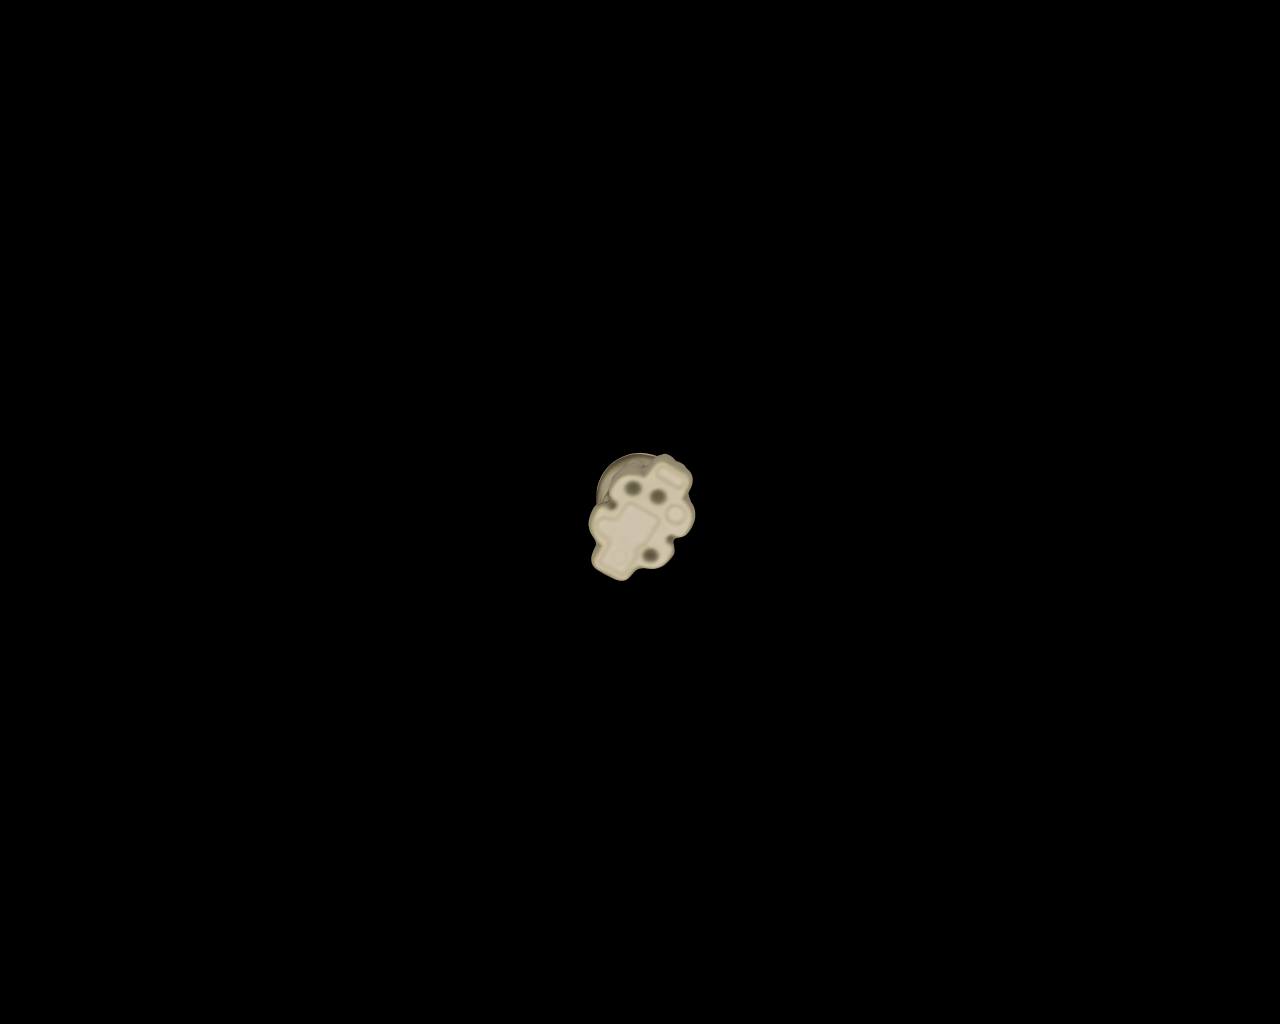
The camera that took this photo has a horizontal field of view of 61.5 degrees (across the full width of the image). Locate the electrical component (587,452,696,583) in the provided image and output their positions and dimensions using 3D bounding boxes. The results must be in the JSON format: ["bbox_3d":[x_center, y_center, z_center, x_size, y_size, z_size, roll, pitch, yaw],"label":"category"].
[{"bbox_3d":[0.001,-0.003,0.650,0.058,0.078,0.057,30,16,-9],"label":"electrical component"}]
